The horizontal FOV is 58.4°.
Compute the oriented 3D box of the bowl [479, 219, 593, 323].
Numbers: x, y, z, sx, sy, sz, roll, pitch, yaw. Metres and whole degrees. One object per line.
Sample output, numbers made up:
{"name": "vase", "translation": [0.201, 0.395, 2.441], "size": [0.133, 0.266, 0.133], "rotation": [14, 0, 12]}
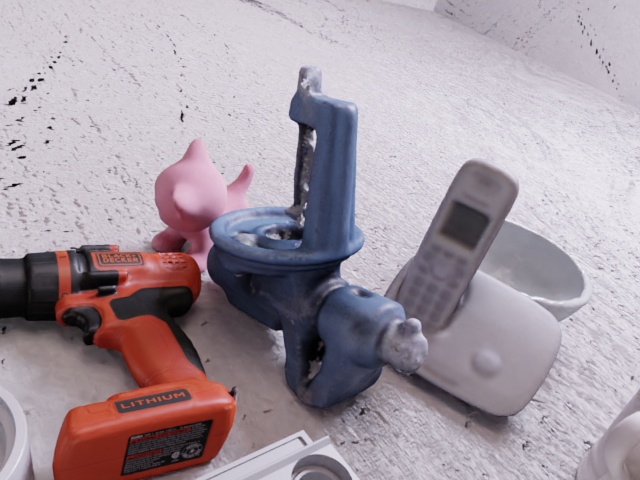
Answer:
{"name": "bowl", "translation": [0.191, 0.042, 0.603], "size": [0.167, 0.075, 0.167], "rotation": [14, 30, -8]}

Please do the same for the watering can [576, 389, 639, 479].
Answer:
{"name": "watering can", "translation": [0.276, 0.126, 0.394], "size": [0.173, 0.194, 0.100], "rotation": [-10, 40, -39]}

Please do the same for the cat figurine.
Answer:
{"name": "cat figurine", "translation": [-0.104, -0.036, 0.523], "size": [0.067, 0.118, 0.128], "rotation": [32, 33, 22]}

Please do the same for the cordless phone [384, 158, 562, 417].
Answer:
{"name": "cordless phone", "translation": [0.137, 0.038, 0.469], "size": [0.147, 0.185, 0.094], "rotation": [28, 31, 15]}

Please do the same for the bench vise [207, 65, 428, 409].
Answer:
{"name": "bench vise", "translation": [0.010, -0.002, 0.430], "size": [0.207, 0.220, 0.122], "rotation": [29, 32, 18]}
